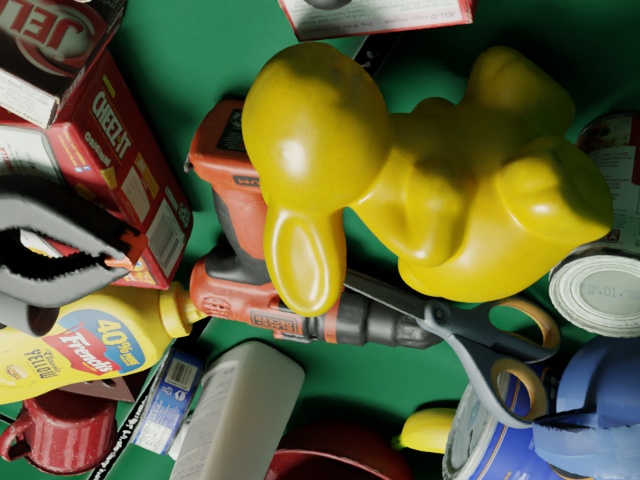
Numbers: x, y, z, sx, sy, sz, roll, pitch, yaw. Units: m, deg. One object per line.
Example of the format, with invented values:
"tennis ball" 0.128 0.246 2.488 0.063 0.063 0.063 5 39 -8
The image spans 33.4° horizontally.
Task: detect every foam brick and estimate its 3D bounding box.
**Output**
"foam brick" -0.186 0.096 0.892 0.078 0.051 0.053 6 140 19

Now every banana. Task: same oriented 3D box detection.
"banana" 0.149 0.162 0.833 0.198 0.037 0.069 10 162 17

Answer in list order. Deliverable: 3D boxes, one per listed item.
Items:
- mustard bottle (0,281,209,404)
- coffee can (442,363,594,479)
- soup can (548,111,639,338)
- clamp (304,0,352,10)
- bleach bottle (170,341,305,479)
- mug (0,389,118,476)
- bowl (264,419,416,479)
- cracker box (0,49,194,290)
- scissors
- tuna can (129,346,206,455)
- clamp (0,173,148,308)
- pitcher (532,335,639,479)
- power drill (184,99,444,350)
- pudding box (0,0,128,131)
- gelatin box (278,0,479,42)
"mustard bottle" -0.172 0.066 0.792 0.191 0.058 0.096 -13 134 6
"coffee can" 0.170 0.147 0.746 0.140 0.102 0.103 22 143 -1
"soup can" 0.160 -0.009 0.560 0.068 0.102 0.068 13 142 10
"clamp" -0.046 -0.159 0.484 0.172 0.039 0.120 4 102 44
"bleach bottle" -0.088 0.201 0.811 0.068 0.250 0.103 32 141 -14
"mug" -0.231 0.154 0.940 0.093 0.117 0.082 48 143 22
"bowl" 0.020 0.203 0.923 0.162 0.055 0.162 13 142 10
"cracker box" -0.209 -0.047 0.708 0.214 0.072 0.164 4 144 22
"scissors" 0.078 0.067 0.659 0.201 0.096 0.016 8 157 -34
"tuna can" -0.126 0.133 0.882 0.033 0.086 0.086 24 143 -6
"clamp" -0.211 -0.009 0.654 0.210 0.036 0.164 -1 128 17
"pitcher" 0.203 0.098 0.578 0.149 0.145 0.243 38 172 0
"power drill" -0.005 0.001 0.686 0.184 0.057 0.188 8 140 11
"pudding box" -0.175 -0.125 0.586 0.113 0.090 0.039 27 144 -7
"gelatin box" 0.034 -0.129 0.495 0.089 0.073 0.030 -2 136 27
